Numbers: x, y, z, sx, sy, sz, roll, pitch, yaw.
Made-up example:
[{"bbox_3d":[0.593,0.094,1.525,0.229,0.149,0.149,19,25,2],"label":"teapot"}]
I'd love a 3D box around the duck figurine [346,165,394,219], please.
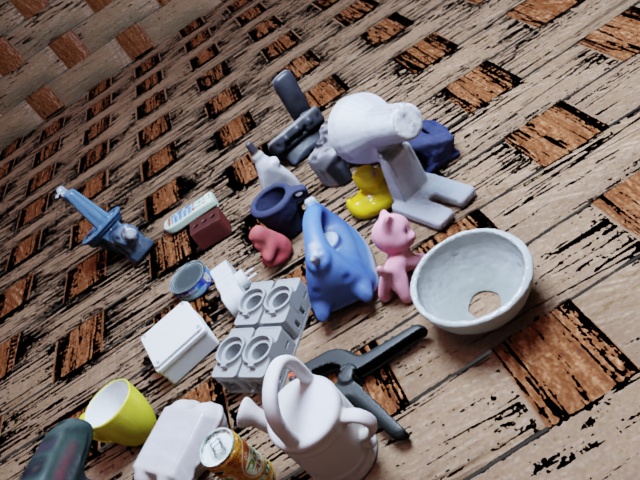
[{"bbox_3d":[0.088,-0.095,1.045,0.104,0.086,0.077,-32,37,4],"label":"duck figurine"}]

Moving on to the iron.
[{"bbox_3d":[0.009,0.003,0.950,0.118,0.142,0.258,-26,38,12],"label":"iron"}]

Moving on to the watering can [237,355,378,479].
[{"bbox_3d":[-0.021,0.217,0.692,0.172,0.195,0.101,-26,38,12],"label":"watering can"}]

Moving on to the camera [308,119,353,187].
[{"bbox_3d":[0.061,-0.192,1.159,0.136,0.101,0.143,3,51,40],"label":"camera"}]

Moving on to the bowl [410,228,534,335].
[{"bbox_3d":[0.212,0.068,0.778,0.167,0.075,0.167,-21,39,18],"label":"bowl"}]

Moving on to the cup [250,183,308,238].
[{"bbox_3d":[-0.062,-0.055,1.108,0.117,0.095,0.091,-24,38,14],"label":"cup"}]

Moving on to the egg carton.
[{"bbox_3d":[-0.202,0.307,0.839,0.107,0.070,0.150,-5,46,34],"label":"egg carton"}]

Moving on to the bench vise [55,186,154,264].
[{"bbox_3d":[-0.498,-0.049,1.334,0.206,0.220,0.121,-8,44,31],"label":"bench vise"}]

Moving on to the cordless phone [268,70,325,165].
[{"bbox_3d":[-0.076,-0.276,1.287,0.148,0.186,0.093,-43,37,-10],"label":"cordless phone"}]

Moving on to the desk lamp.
[{"bbox_3d":[0.130,-0.145,0.959,0.118,0.214,0.202,-46,38,-14],"label":"desk lamp"}]

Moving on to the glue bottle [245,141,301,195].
[{"bbox_3d":[-0.098,-0.133,1.156,0.078,0.174,0.037,-35,37,0],"label":"glue bottle"}]

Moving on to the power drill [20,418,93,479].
[{"bbox_3d":[-0.313,0.360,0.749,0.075,0.209,0.229,-27,37,10],"label":"power drill"}]

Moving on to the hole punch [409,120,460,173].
[{"bbox_3d":[0.189,-0.185,1.061,0.101,0.091,0.108,-35,37,0],"label":"hole punch"}]

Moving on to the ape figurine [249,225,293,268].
[{"bbox_3d":[-0.099,0.008,1.070,0.076,0.092,0.077,-22,39,17],"label":"ape figurine"}]

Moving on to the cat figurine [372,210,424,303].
[{"bbox_3d":[0.111,0.015,0.878,0.067,0.118,0.128,-7,45,33],"label":"cat figurine"}]
